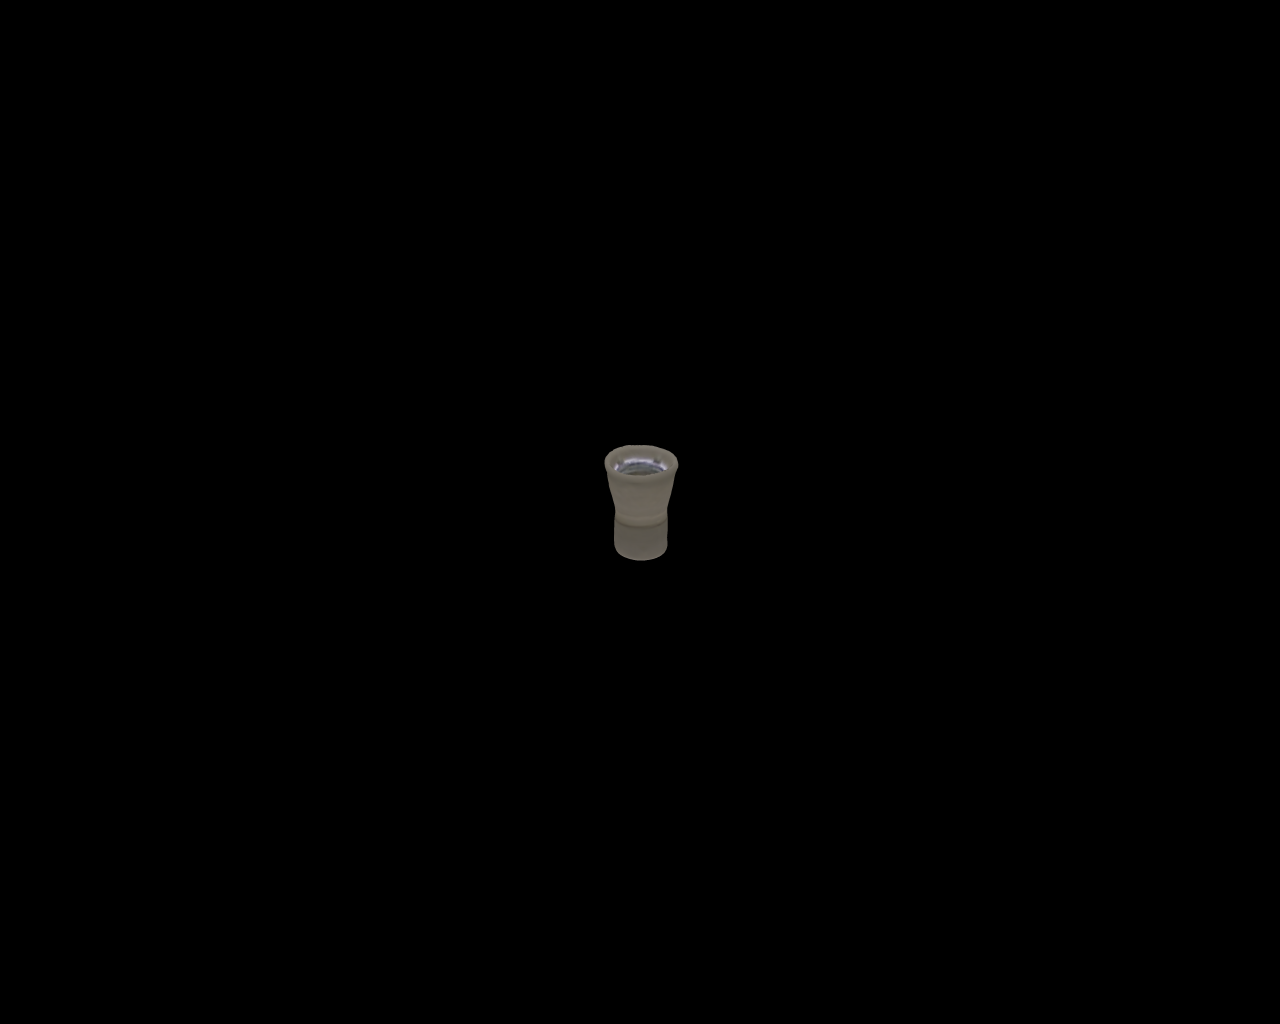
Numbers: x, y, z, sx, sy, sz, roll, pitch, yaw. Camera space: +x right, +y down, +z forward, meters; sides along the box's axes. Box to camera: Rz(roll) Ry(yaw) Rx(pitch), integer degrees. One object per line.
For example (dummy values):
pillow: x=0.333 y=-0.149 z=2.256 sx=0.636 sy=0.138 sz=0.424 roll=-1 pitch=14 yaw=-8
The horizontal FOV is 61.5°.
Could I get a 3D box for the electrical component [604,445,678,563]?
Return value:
electrical component: x=0.001 y=-0.003 z=0.650 sx=0.044 sy=0.065 sz=0.044 roll=0 pitch=27 yaw=0
